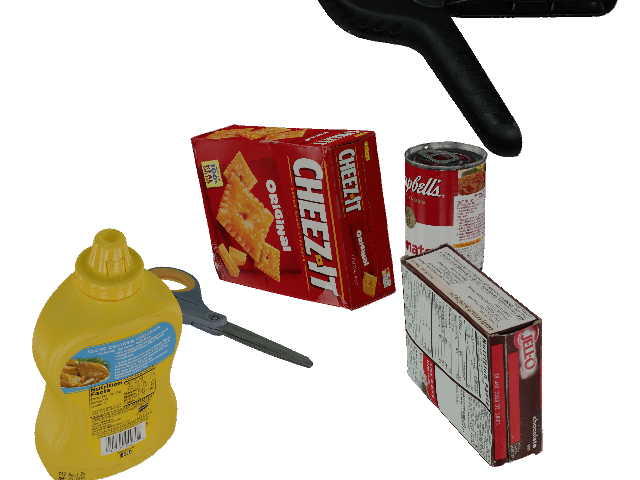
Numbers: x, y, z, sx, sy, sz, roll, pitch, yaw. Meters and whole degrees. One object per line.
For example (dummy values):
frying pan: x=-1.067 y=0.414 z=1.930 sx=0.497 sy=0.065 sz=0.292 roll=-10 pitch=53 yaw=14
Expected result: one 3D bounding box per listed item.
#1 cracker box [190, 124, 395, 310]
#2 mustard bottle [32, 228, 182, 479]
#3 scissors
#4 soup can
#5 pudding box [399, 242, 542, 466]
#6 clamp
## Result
cracker box: x=-0.032 y=-0.029 z=1.077 sx=0.071 sy=0.164 sz=0.214 roll=-22 pitch=21 yaw=-38
mustard bottle: x=-0.137 y=0.071 z=0.687 sx=0.096 sy=0.192 sz=0.058 roll=-17 pitch=47 yaw=-29
scissors: x=-0.088 y=0.060 z=0.895 sx=0.202 sy=0.016 sz=0.096 roll=13 pitch=25 yaw=14
soup can: x=0.104 y=-0.025 z=0.894 sx=0.068 sy=0.102 sz=0.068 roll=-2 pitch=22 yaw=1
pudding box: x=0.088 y=0.065 z=0.633 sx=0.039 sy=0.090 sz=0.114 roll=-15 pitch=28 yaw=-19
clamp: x=0.069 y=-0.142 z=0.675 sx=0.210 sy=0.164 sz=0.036 roll=23 pitch=-35 yaw=9
